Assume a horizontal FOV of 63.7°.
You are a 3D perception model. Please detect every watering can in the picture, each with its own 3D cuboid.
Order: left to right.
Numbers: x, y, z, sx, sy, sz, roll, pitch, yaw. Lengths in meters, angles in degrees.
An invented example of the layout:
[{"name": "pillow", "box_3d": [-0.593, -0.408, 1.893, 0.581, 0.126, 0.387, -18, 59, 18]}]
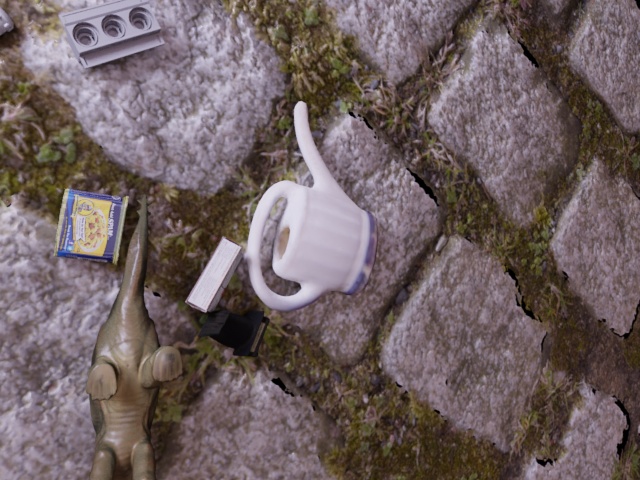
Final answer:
[{"name": "watering can", "box_3d": [0.003, -0.044, 0.873, 0.223, 0.350, 0.104, 19, -11, -25]}]
